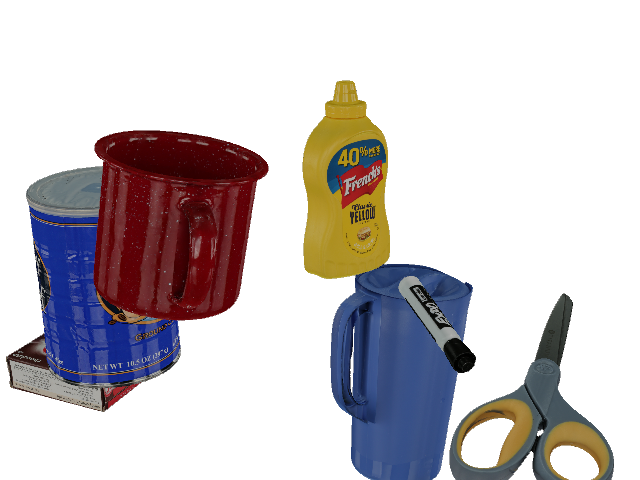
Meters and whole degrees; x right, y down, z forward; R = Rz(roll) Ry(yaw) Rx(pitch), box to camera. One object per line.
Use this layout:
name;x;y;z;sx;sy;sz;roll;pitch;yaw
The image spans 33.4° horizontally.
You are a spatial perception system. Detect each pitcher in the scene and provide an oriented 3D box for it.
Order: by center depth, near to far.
pitcher;0.089;0.157;1.232;0.149;0.243;0.145;6;16;6

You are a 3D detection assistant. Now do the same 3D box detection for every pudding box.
pudding box;-0.227;0.118;1.021;0.114;0.039;0.089;8;21;24

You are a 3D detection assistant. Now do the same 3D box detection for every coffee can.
coffee can;-0.161;0.025;0.802;0.103;0.140;0.103;-1;21;0

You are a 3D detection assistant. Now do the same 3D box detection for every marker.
marker;0.091;0.065;0.836;0.020;0.020;0.121;0;28;-19

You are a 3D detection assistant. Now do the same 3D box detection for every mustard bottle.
mustard bottle;0.026;-0.063;1.067;0.096;0.192;0.058;-14;20;-36

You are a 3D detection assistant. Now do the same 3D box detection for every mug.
mug;-0.075;-0.004;0.571;0.093;0.081;0.117;1;21;-23

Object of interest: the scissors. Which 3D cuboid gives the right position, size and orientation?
scissors;0.147;0.091;0.631;0.096;0.016;0.201;20;35;29
